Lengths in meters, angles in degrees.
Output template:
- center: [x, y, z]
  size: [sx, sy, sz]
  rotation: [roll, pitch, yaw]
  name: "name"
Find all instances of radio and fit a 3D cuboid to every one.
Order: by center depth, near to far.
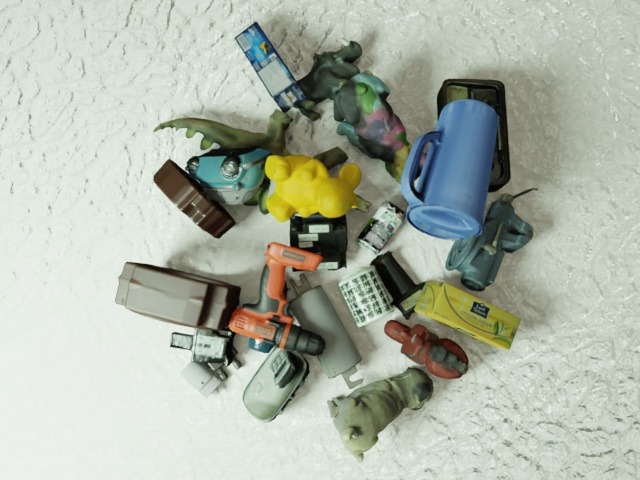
- center: [0.313, -0.209, 1.101]
  size: [0.131, 0.073, 0.229]
  rotation: [-1, 83, 1]
  name: "radio"

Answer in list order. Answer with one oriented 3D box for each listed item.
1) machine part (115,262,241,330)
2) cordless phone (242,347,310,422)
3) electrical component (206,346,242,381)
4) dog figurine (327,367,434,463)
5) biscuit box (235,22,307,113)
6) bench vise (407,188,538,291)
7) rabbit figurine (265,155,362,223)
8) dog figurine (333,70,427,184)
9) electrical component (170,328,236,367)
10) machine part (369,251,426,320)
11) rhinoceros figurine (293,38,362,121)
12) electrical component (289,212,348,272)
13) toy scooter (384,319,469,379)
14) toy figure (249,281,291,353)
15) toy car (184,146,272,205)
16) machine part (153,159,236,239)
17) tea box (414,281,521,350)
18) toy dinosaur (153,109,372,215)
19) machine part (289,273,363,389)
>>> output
- center: [-0.260, 0.105, 1.002]
  size: [0.202, 0.201, 0.087]
  rotation: [13, 85, 2]
  name: "machine part"
- center: [-0.080, 0.272, 0.987]
  size: [0.089, 0.184, 0.146]
  rotation: [37, 84, 0]
  name: "cordless phone"
- center: [-0.202, 0.230, 1.075]
  size: [0.063, 0.021, 0.094]
  rotation: [-39, 84, -4]
  name: "electrical component"
- center: [0.122, 0.304, 0.991]
  size: [0.191, 0.172, 0.121]
  rotation: [-29, 94, 4]
  name: "dog figurine"
- center: [-0.103, -0.353, 1.095]
  size: [0.059, 0.062, 0.203]
  rotation: [-34, 62, 8]
  name: "biscuit box"
- center: [0.290, -0.027, 1.057]
  size: [0.241, 0.129, 0.223]
  rotation: [28, 81, 0]
  name: "bench vise"
- center: [0.002, -0.081, 0.951]
  size: [0.162, 0.173, 0.121]
  rotation: [-5, 109, -33]
  name: "rabbit figurine"
- center: [0.135, -0.203, 1.057]
  size: [0.108, 0.191, 0.219]
  rotation: [-39, 68, -10]
  name: "dog figurine"
- center: [-0.225, 0.200, 1.040]
  size: [0.119, 0.048, 0.074]
  rotation: [5, 89, 3]
  name: "electrical component"
- center: [0.160, 0.084, 1.083]
  size: [0.084, 0.039, 0.139]
  rotation: [-39, 86, 4]
  name: "machine part"
- center: [0.014, -0.338, 1.126]
  size: [0.190, 0.073, 0.112]
  rotation: [-39, 70, 0]
  name: "rhinoceros figurine"
- center: [-0.002, -0.003, 1.050]
  size: [0.115, 0.134, 0.058]
  rotation: [-2, 40, -3]
  name: "electrical component"
- center: [0.208, 0.206, 1.017]
  size: [0.184, 0.135, 0.075]
  rotation: [29, 82, 3]
  name: "toy scooter"
- center: [-0.097, 0.146, 1.069]
  size: [0.064, 0.058, 0.154]
  rotation: [23, 80, -38]
  name: "toy figure"
- center: [-0.167, -0.116, 1.002]
  size: [0.162, 0.109, 0.102]
  rotation: [0, 110, 24]
  name: "toy car"
- center: [-0.244, -0.077, 1.039]
  size: [0.179, 0.179, 0.056]
  rotation: [44, 88, 6]
  name: "machine part"
- center: [0.280, 0.143, 1.028]
  size: [0.170, 0.098, 0.068]
  rotation: [26, 83, -6]
  name: "tea box"
- center: [-0.111, -0.162, 1.087]
  size: [0.472, 0.105, 0.198]
  rotation: [31, 87, 9]
  name: "toy dinosaur"
- center: [0.009, 0.178, 1.052]
  size: [0.079, 0.079, 0.243]
  rotation: [-28, 84, -3]
  name: "machine part"
